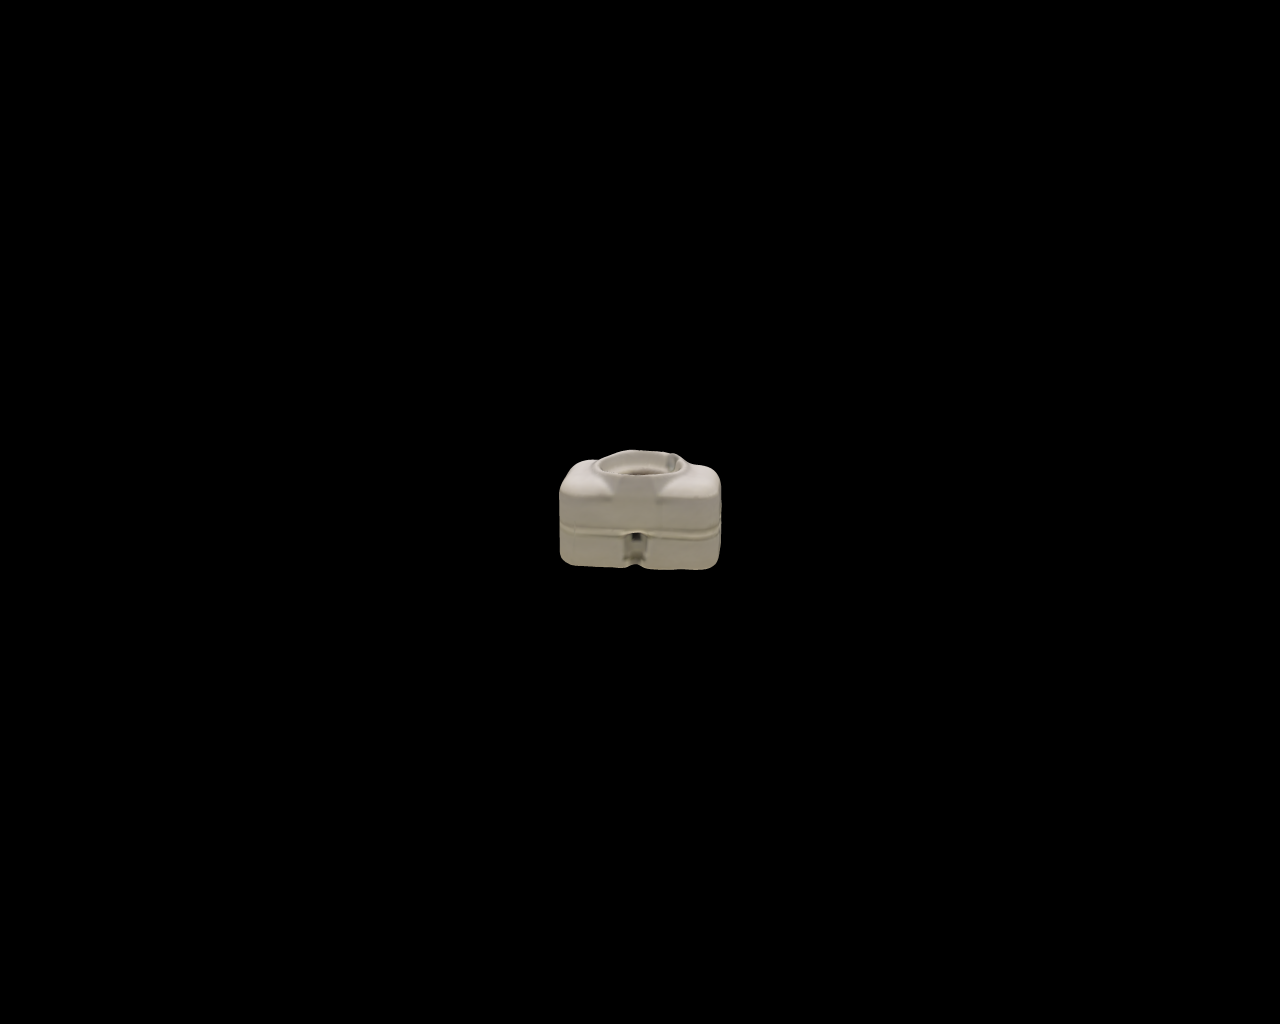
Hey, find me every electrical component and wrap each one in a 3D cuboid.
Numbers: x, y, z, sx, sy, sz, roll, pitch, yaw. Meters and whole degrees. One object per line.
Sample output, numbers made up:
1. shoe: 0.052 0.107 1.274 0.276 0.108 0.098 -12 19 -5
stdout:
1. electrical component: 0.001 -0.003 0.650 0.095 0.059 0.054 3 20 7
